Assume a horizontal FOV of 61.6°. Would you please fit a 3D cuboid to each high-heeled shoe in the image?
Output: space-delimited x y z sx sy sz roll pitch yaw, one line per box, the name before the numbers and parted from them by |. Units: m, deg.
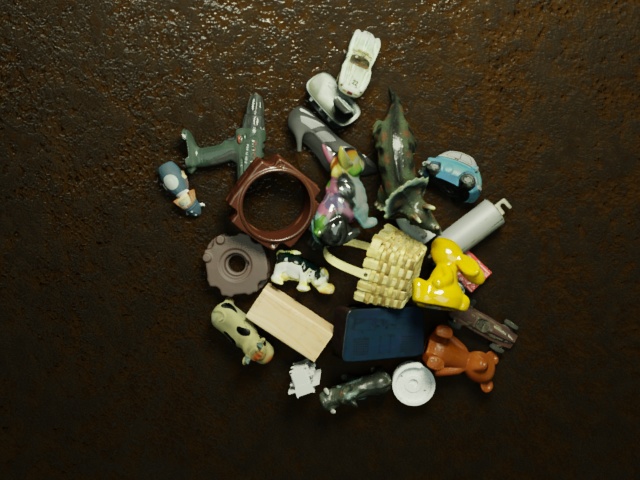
high-heeled shoe | 0.033 -0.251 1.364 0.249 0.086 0.145 15 57 -20

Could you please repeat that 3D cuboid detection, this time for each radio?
radio | 0.146 0.225 1.336 0.229 0.073 0.131 0 93 -24

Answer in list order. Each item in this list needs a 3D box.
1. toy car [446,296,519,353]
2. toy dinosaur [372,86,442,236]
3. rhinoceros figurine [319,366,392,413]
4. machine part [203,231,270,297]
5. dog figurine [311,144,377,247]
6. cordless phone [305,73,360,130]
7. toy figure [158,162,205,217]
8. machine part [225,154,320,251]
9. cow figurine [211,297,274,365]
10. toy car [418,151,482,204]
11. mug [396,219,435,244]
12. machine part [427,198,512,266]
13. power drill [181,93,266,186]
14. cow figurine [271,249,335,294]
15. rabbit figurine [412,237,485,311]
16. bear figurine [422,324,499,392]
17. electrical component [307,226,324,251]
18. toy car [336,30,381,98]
toy car | 0.418 0.218 1.370 0.202 0.053 0.089 31 92 -8
toy dinosaur | 0.182 -0.197 1.257 0.131 0.192 0.404 -9 84 -2
rhinoceros figurine | 0.091 0.386 1.372 0.190 0.112 0.073 -15 96 -5
machine part | -0.213 0.062 1.384 0.179 0.056 0.179 0 95 1
dog figurine | 0.041 -0.115 1.274 0.191 0.109 0.219 -30 117 -24
cordless phone | 0.025 -0.337 1.284 0.089 0.184 0.146 -41 92 9
toy figure | -0.358 -0.125 1.376 0.064 0.058 0.154 -28 96 42
machine part | -0.113 -0.092 1.325 0.201 0.087 0.201 36 94 -23
cow figurine | -0.195 0.237 1.362 0.195 0.127 0.085 43 98 1
toy car | 0.334 -0.166 1.336 0.162 0.109 0.103 27 71 11
mug | 0.234 -0.035 1.343 0.081 0.109 0.107 -42 80 11
machine part | 0.372 -0.022 1.350 0.243 0.079 0.079 -39 92 5
power drill | -0.239 -0.249 1.357 0.207 0.086 0.231 -4 97 -6
cow figurine | -0.038 0.083 1.377 0.167 0.068 0.098 14 89 0
rabbit figurine | 0.298 0.076 1.262 0.163 0.121 0.173 -1 70 28
bear figurine | 0.361 0.302 1.350 0.196 0.132 0.120 21 74 6
electrical component | -0.003 -0.004 1.362 0.021 0.094 0.063 33 95 41
toy car | 0.095 -0.432 1.307 0.073 0.056 0.202 21 66 -8
